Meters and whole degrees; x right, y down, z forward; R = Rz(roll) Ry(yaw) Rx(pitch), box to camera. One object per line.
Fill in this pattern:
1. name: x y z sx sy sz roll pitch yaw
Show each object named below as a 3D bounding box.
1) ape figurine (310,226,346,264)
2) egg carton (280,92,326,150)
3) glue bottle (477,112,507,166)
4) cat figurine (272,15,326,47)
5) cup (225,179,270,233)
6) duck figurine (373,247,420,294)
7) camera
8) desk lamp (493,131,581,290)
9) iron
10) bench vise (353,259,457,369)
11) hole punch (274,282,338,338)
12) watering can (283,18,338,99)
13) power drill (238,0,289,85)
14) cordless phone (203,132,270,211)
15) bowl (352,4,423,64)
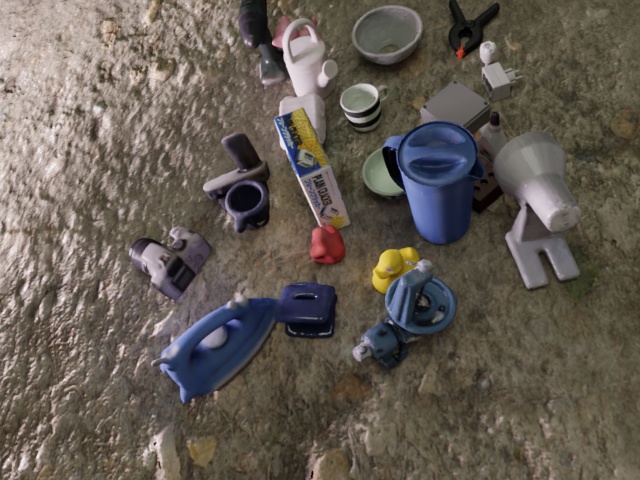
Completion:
1. ape figurine: 0.010 0.004 1.128 0.078 0.092 0.076 -39 60 -8
2. egg carton: -0.039 -0.266 1.299 0.107 0.069 0.150 -9 61 9
3. glue bottle: 0.333 -0.190 1.105 0.037 0.173 0.078 -40 60 -9
4. cat figurine: -0.059 -0.502 1.402 0.128 0.118 0.067 -26 59 -1
5. cup: -0.144 -0.054 1.196 0.091 0.095 0.118 4 63 16
6. duck figurine: 0.141 0.046 1.077 0.104 0.086 0.077 -39 60 -8
7. camera: -0.325 0.029 1.193 0.136 0.101 0.143 24 70 24
8. desk lamp: 0.386 -0.053 0.995 0.118 0.214 0.203 -17 60 5
9. iron: -0.188 0.172 1.058 0.258 0.142 0.118 -41 61 -10
10. bench vise: 0.148 0.128 0.953 0.121 0.220 0.207 28 72 26
11. hole punch: -0.027 0.124 1.073 0.108 0.091 0.101 -1 62 14
12. watering can: -0.025 -0.415 1.303 0.172 0.194 0.101 19 68 22
13. power drill: -0.136 -0.474 1.354 0.075 0.209 0.229 -13 60 7
14. cordless phone: -0.191 -0.156 1.210 0.147 0.185 0.094 -25 59 0
15. bowl: 0.163 -0.472 1.357 0.167 0.075 0.167 -6 61 11
